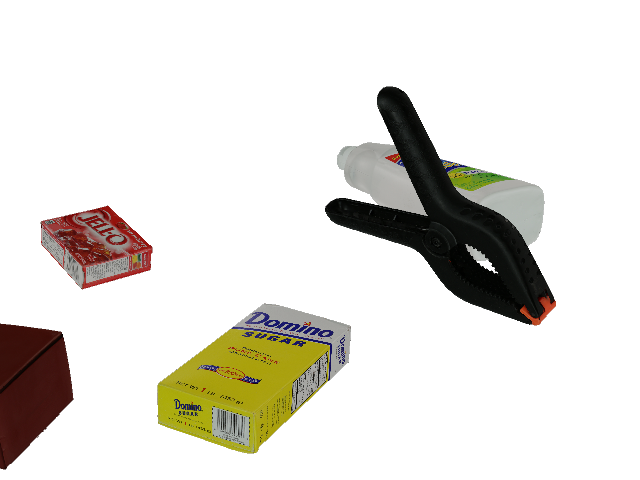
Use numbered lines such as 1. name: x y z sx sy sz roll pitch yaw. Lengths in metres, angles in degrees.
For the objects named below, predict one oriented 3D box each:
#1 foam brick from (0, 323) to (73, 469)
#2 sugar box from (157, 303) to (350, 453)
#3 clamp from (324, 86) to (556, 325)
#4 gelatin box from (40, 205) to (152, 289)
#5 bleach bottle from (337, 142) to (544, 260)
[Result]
1. foam brick: -0.199 0.094 0.666 0.053 0.051 0.078 7 29 21
2. sugar box: -0.052 0.112 0.913 0.093 0.048 0.176 14 28 23
3. clamp: 0.099 -0.016 0.836 0.210 0.165 0.036 38 55 17
4. gelatin box: -0.212 0.004 1.008 0.073 0.030 0.089 -16 39 -35
5. bleach bottle: 0.100 -0.053 1.078 0.102 0.068 0.251 -14 25 -36
